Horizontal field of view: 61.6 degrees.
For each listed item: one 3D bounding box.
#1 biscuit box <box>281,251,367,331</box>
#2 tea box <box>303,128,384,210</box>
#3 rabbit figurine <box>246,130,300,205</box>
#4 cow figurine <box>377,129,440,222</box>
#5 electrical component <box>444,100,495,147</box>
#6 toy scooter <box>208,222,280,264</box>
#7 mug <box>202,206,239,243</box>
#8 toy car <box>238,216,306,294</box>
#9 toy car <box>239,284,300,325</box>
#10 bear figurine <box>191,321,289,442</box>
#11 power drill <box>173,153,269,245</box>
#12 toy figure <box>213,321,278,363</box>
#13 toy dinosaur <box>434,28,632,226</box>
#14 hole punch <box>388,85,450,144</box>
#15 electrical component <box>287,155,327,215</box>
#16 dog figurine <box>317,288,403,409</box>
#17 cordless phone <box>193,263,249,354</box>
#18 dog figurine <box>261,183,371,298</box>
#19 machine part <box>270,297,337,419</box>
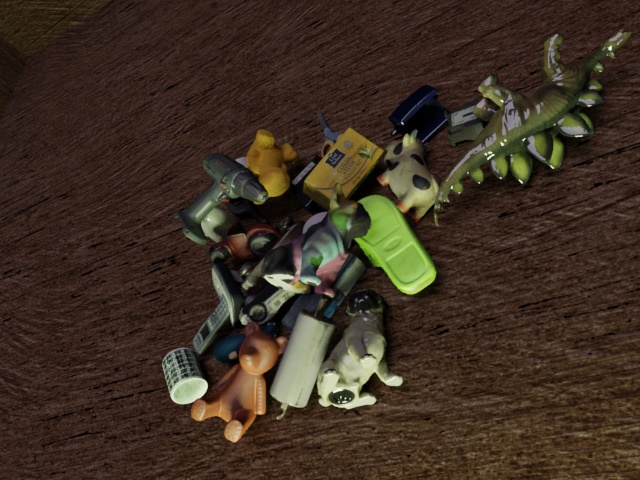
[{"bbox_3d":[0.008,0.111,1.098,0.063,0.059,0.202,32,83,42],"label":"biscuit box"},{"bbox_3d":[0.050,-0.149,1.173,0.098,0.068,0.169,34,72,7],"label":"tea box"},{"bbox_3d":[-0.128,-0.161,1.286,0.162,0.121,0.173,-43,40,12],"label":"rabbit figurine"},{"bbox_3d":[0.189,-0.144,1.120,0.127,0.085,0.195,-40,44,15],"label":"cow figurine"},{"bbox_3d":[0.322,-0.250,1.117,0.119,0.047,0.075,-17,53,25],"label":"electrical component"},{"bbox_3d":[-0.172,-0.003,1.291,0.184,0.075,0.135,-12,25,13],"label":"toy scooter"},{"bbox_3d":[-0.273,-0.044,1.369,0.110,0.107,0.081,-6,57,31],"label":"mug"},{"bbox_3d":[-0.097,0.038,1.200,0.202,0.089,0.053,-49,15,-1],"label":"toy car"},{"bbox_3d":[-0.088,0.112,1.146,0.202,0.056,0.074,-39,22,-5],"label":"toy car"},{"bbox_3d":[-0.145,0.266,1.043,0.120,0.132,0.195,26,98,19],"label":"bear figurine"},{"bbox_3d":[-0.237,-0.091,1.240,0.207,0.086,0.232,-52,50,11],"label":"power drill"},{"bbox_3d":[-0.154,0.216,1.148,0.154,0.057,0.064,-24,56,15],"label":"toy figure"},{"bbox_3d":[0.373,-0.215,0.989,0.471,0.105,0.199,-37,66,12],"label":"toy dinosaur"},{"bbox_3d":[0.214,-0.287,1.194,0.142,0.092,0.116,-45,42,7],"label":"hole punch"},{"bbox_3d":[-0.001,-0.120,1.258,0.115,0.058,0.134,-46,46,5],"label":"electrical component"},{"bbox_3d":[0.057,0.196,0.996,0.172,0.121,0.191,-28,34,15],"label":"dog figurine"},{"bbox_3d":[-0.240,0.160,1.235,0.184,0.088,0.147,-50,45,13],"label":"cordless phone"},{"bbox_3d":[-0.002,-0.003,1.061,0.192,0.108,0.219,6,65,34],"label":"dog figurine"},{"bbox_3d":[-0.032,0.222,1.015,0.079,0.079,0.243,20,91,42],"label":"machine part"}]
